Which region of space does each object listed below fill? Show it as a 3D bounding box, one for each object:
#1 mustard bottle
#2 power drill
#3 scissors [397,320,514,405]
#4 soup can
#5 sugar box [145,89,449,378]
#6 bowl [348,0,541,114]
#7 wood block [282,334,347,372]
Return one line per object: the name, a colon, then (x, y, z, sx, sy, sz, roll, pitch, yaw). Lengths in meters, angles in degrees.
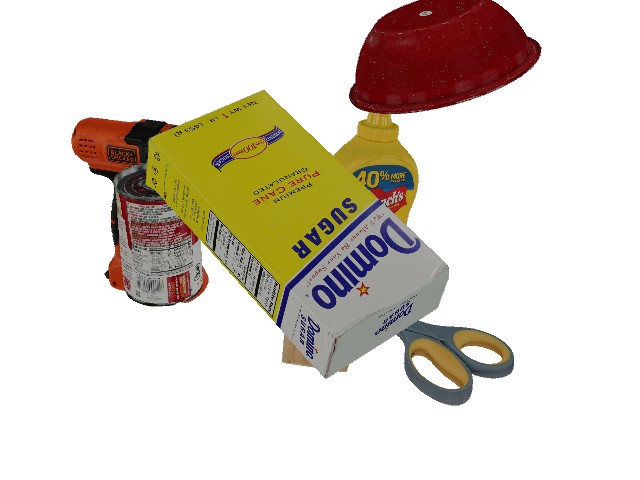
mustard bottle: (0.051, -0.044, 1.077, 0.096, 0.192, 0.058, -2, 21, -20)
power drill: (-0.159, -0.032, 1.086, 0.185, 0.188, 0.057, 11, 30, 21)
scissors: (0.085, 0.066, 0.875, 0.096, 0.016, 0.202, -8, 32, -17)
soup can: (-0.132, -0.005, 0.880, 0.068, 0.102, 0.068, 0, 28, 0)
sugar box: (-0.016, -0.010, 0.632, 0.093, 0.048, 0.176, -29, 59, -31)
bowl: (0.094, -0.161, 0.871, 0.162, 0.055, 0.162, -15, 25, 7)
wood block: (0.007, 0.055, 1.396, 0.090, 0.206, 0.090, 8, 23, 6)
